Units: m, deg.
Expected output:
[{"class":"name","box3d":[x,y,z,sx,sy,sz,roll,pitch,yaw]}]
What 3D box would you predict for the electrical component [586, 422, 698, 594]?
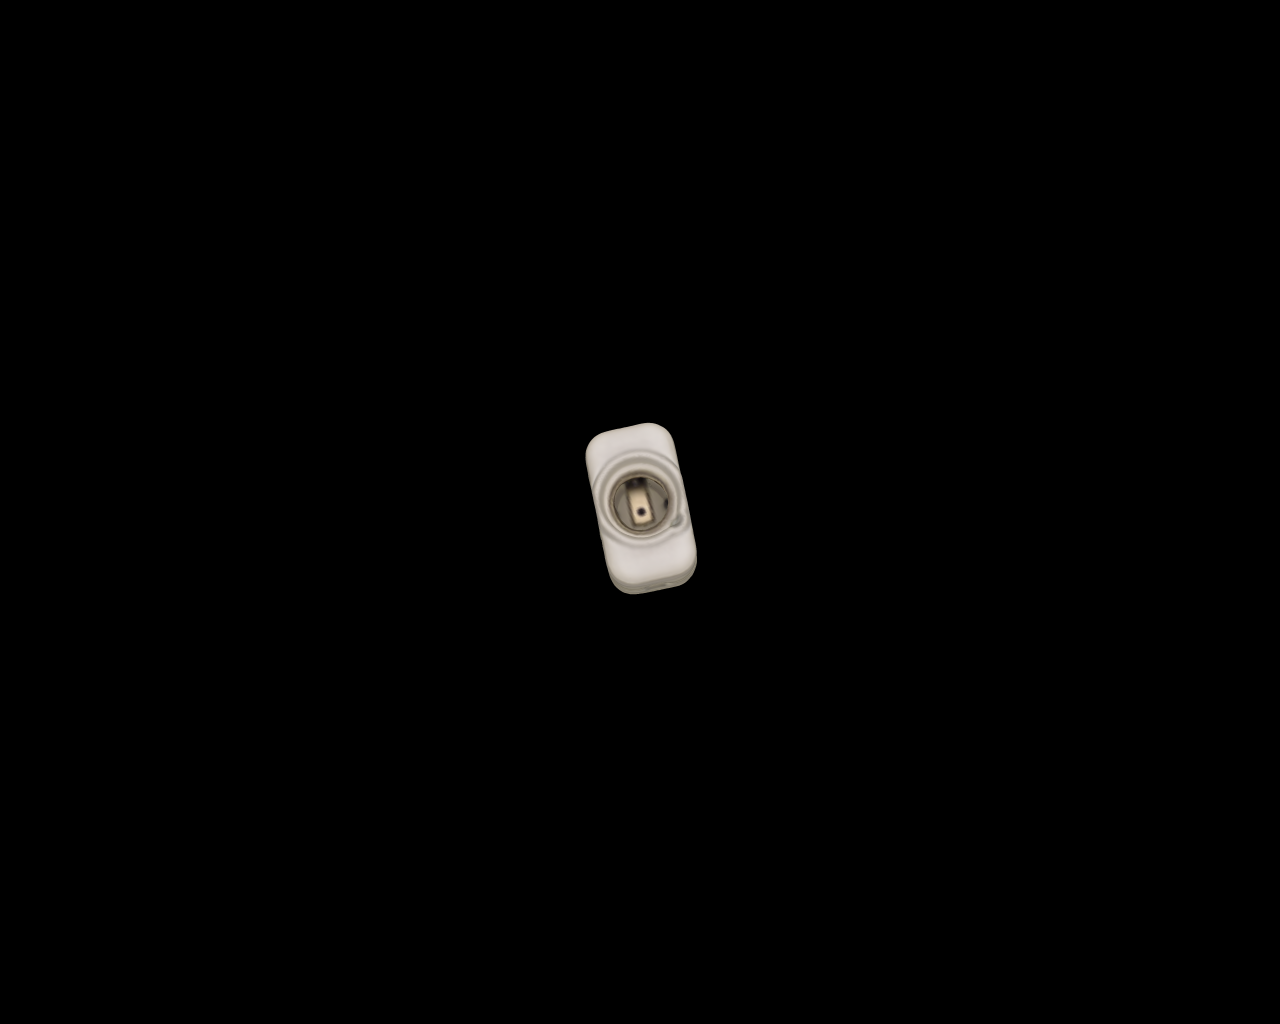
[{"class":"electrical component","box3d":[0.001,-0.003,0.650,0.054,0.095,0.059,-11,-11,-2]}]
